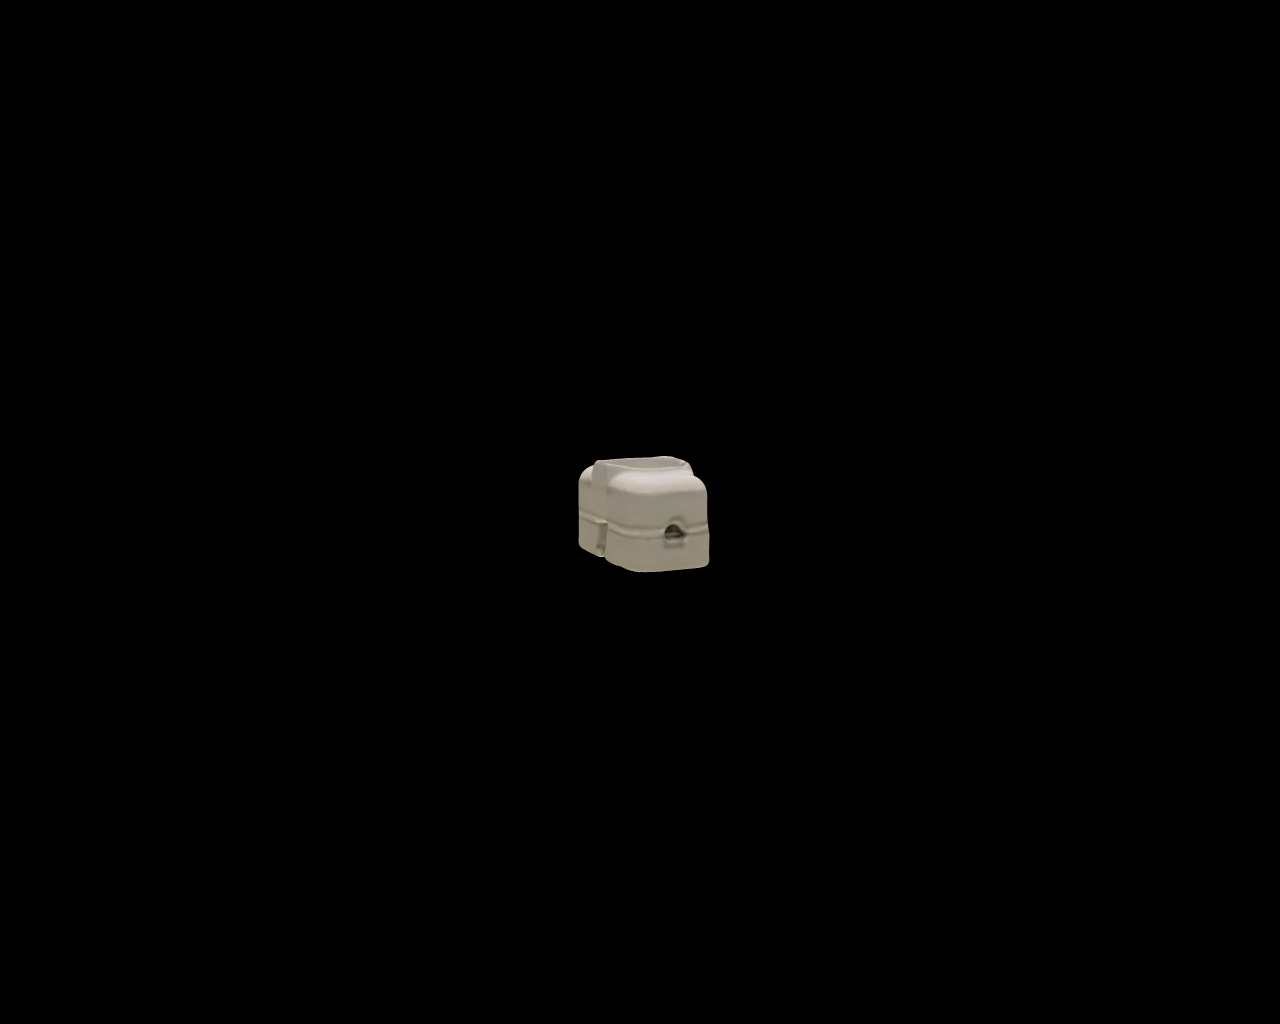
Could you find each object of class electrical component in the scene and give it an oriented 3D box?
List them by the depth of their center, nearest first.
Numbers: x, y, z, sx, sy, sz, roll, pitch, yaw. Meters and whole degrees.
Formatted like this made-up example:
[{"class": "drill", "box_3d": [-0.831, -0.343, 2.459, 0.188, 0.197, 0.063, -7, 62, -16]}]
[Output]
[{"class": "electrical component", "box_3d": [0.001, -0.003, 0.650, 0.054, 0.059, 0.095, -4, 10, -23]}]
